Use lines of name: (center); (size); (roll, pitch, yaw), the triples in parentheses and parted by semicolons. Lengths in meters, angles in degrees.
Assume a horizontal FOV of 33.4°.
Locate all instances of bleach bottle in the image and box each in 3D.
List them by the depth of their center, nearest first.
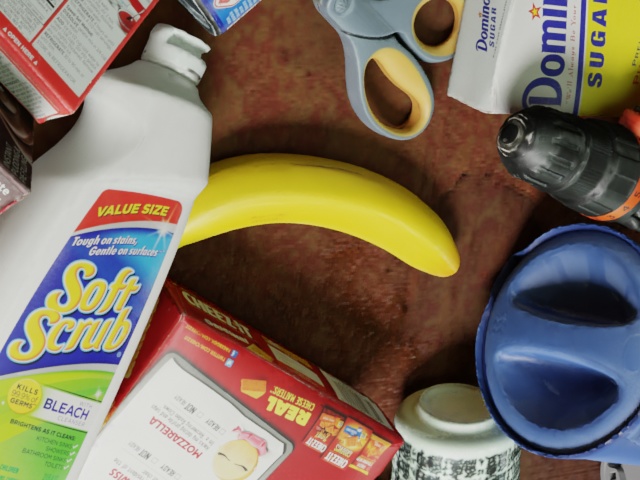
bleach bottle: (-0.122, 0.013, 0.504); (0.102, 0.068, 0.251); (28, 85, -45)

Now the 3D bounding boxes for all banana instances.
banana: (-0.003, -0.014, 0.589); (0.197, 0.037, 0.070); (2, 126, -23)

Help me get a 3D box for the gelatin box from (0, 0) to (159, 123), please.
gelatin box: (-0.120, -0.109, 0.477); (0.073, 0.030, 0.089); (51, 50, -31)

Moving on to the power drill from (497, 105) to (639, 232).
power drill: (0.194, -0.092, 0.567); (0.184, 0.057, 0.188); (15, 111, -38)

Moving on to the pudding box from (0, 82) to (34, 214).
pudding box: (-0.164, -0.064, 0.450); (0.039, 0.113, 0.090); (-36, 121, 6)

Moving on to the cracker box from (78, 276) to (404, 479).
cracker box: (-0.082, 0.147, 0.599); (0.164, 0.072, 0.214); (33, 96, -29)

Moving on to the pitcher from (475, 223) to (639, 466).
pitcher: (0.227, 0.088, 0.656); (0.242, 0.145, 0.149); (17, 66, -36)

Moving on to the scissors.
scissors: (0.023, -0.129, 0.533); (0.096, 0.016, 0.201); (-47, 138, -10)

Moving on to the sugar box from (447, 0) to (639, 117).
sugar box: (0.161, -0.117, 0.599); (0.175, 0.048, 0.093); (-4, 114, -31)

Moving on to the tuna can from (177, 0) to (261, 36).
tuna can: (-0.062, -0.135, 0.482); (0.034, 0.086, 0.086); (-41, 121, -1)
